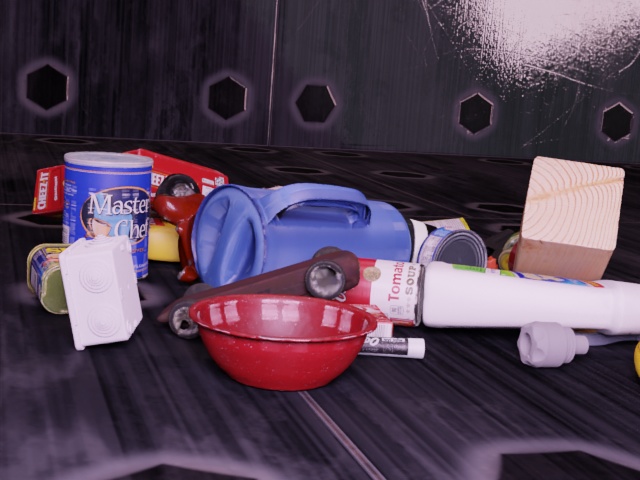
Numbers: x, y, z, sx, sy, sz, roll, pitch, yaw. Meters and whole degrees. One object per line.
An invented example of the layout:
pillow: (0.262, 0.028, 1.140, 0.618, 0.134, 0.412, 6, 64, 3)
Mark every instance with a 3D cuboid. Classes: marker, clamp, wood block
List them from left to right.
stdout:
marker: (0.036, 0.098, 0.994, 0.121, 0.020, 0.020, 4, 10, -4)
clamp: (0.206, 0.016, 1.499, 0.164, 0.036, 0.210, -1, 13, 2)
wood block: (0.257, -0.001, 1.131, 0.091, 0.090, 0.206, 9, -19, 10)

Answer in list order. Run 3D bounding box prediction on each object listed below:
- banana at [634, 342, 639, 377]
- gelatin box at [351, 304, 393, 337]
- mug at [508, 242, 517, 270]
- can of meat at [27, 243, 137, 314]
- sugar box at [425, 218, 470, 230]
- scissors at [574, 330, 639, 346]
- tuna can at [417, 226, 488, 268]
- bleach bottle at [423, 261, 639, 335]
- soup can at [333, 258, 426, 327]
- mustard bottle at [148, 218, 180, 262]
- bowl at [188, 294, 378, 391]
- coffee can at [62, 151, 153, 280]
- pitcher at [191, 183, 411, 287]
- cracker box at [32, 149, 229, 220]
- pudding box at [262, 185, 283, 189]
banana: (0.324, 0.115, 0.989, 0.069, 0.037, 0.197, 24, 14, 7)
gelatin box: (0.020, 0.083, 1.046, 0.089, 0.030, 0.073, 3, 9, -10)
mug: (0.264, 0.038, 1.289, 0.117, 0.093, 0.081, -32, 5, 2)
can of meat: (-0.246, 0.041, 1.104, 0.102, 0.057, 0.084, 0, 13, -23)
sugar box: (0.110, 0.007, 1.416, 0.176, 0.048, 0.093, -7, 12, 2)
scissors: (0.329, 0.102, 1.108, 0.202, 0.016, 0.096, 8, 12, 29)
tuna can: (0.157, 0.027, 1.270, 0.085, 0.086, 0.034, -2, 10, -34)
bleach bottle: (0.233, 0.064, 1.088, 0.251, 0.068, 0.102, 4, 2, 9)
soup can: (0.056, 0.053, 1.120, 0.102, 0.068, 0.068, 6, 10, 10)
mustard bottle: (-0.217, -0.002, 1.361, 0.191, 0.058, 0.096, 4, 12, 1)
bowl: (-0.033, 0.089, 0.909, 0.162, 0.055, 0.162, 4, 10, -1)
coffee can: (-0.251, -0.029, 1.255, 0.103, 0.140, 0.103, 4, 10, -1)
pitcher: (-0.008, 0.001, 1.203, 0.242, 0.145, 0.149, 0, 10, -41)
cracker box: (-0.253, -0.062, 1.430, 0.214, 0.072, 0.163, -5, -13, 39)
pudding box: (-0.031, -0.024, 1.477, 0.114, 0.090, 0.039, 11, 13, 39)
